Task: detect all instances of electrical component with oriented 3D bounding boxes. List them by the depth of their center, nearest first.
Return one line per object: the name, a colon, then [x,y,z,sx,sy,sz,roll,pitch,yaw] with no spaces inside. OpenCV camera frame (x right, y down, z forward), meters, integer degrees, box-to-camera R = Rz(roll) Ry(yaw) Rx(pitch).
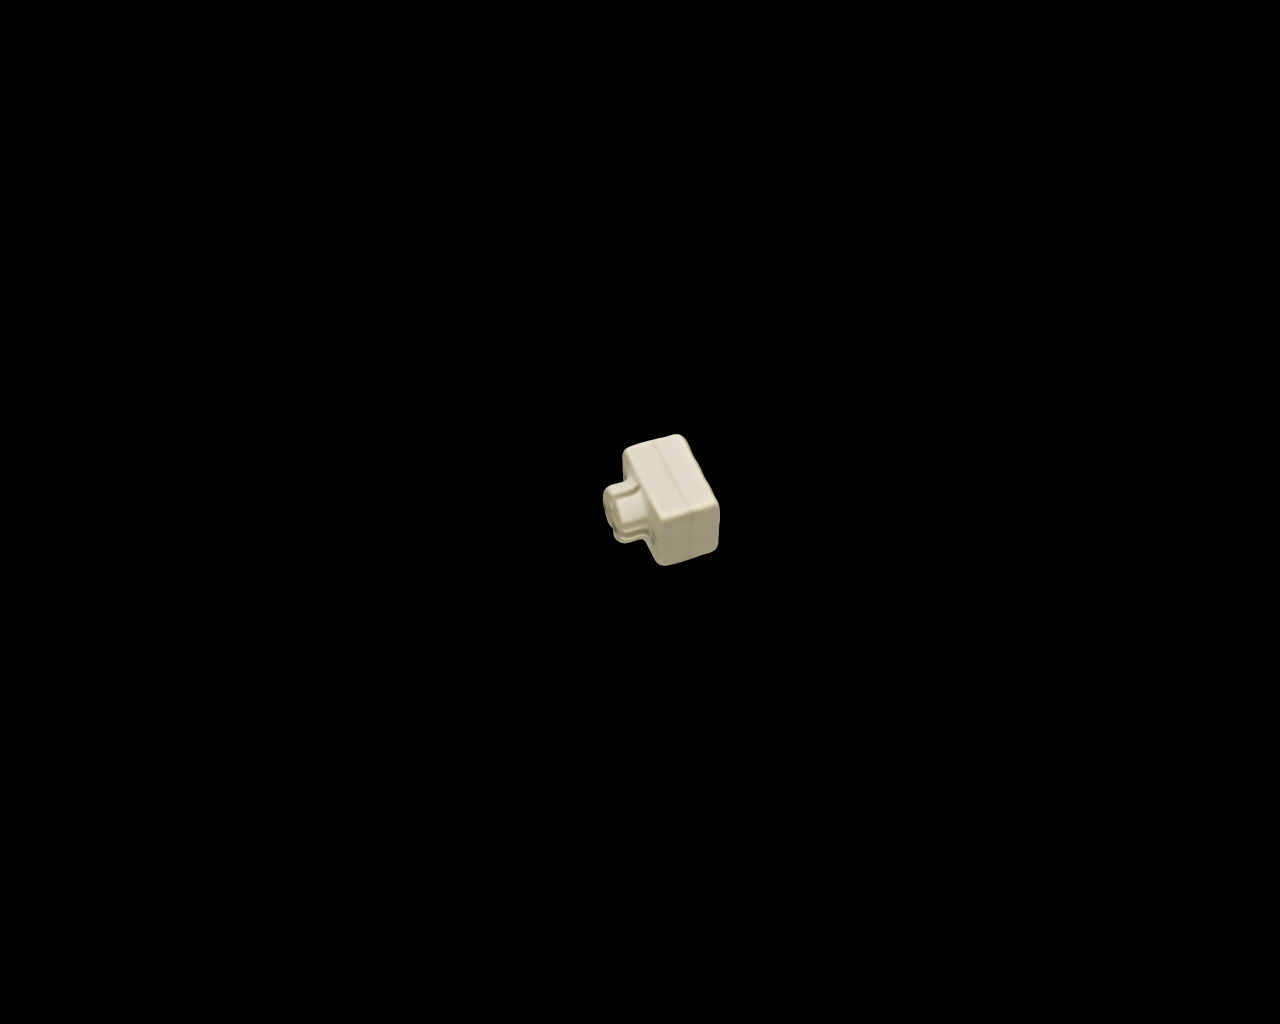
electrical component: [0.001,-0.003,0.650,0.077,0.066,0.047,-16,-39,-13]
